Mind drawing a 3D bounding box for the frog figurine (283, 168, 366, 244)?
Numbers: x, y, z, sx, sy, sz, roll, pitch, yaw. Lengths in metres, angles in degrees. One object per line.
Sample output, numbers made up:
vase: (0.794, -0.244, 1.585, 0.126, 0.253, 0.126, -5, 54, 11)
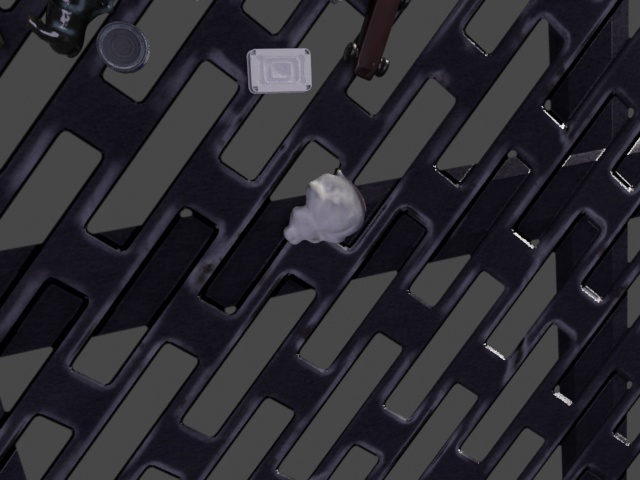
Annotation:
frog figurine: (0.003, -0.050, 0.998, 0.161, 0.124, 0.134, -31, 128, -17)

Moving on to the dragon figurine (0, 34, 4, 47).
dragon figurine: (-0.629, -0.445, 0.697, 0.407, 0.244, 0.122, 43, 86, -16)
